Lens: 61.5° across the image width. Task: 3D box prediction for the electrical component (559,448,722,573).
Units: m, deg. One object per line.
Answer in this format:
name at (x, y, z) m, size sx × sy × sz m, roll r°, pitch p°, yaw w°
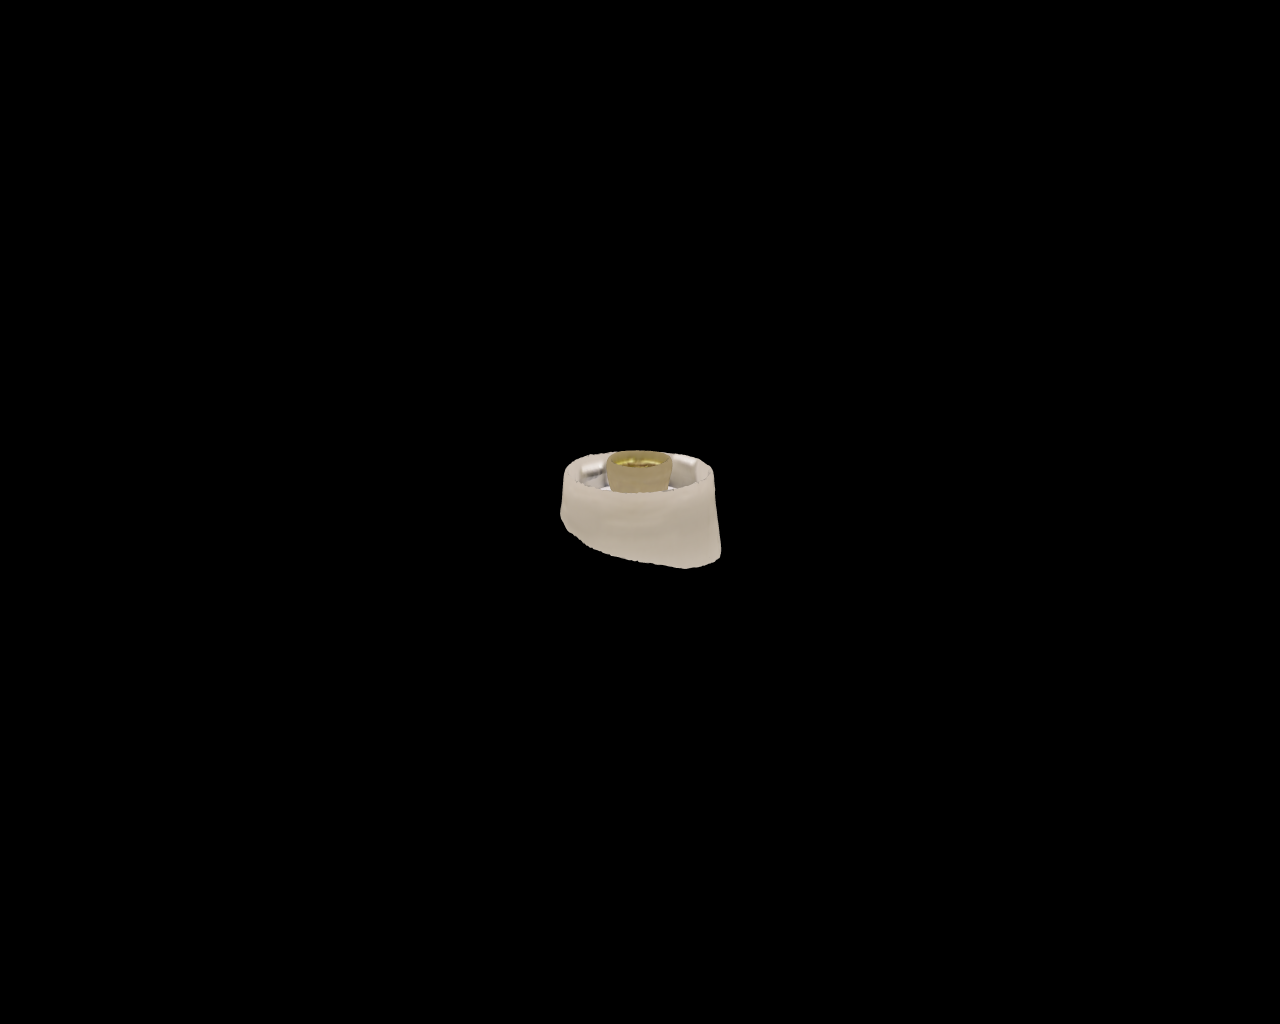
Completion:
electrical component at (0.001, -0.003, 0.650) m, size 0.099 × 0.064 × 0.099 m, roll 0°, pitch 18°, yaw 0°
